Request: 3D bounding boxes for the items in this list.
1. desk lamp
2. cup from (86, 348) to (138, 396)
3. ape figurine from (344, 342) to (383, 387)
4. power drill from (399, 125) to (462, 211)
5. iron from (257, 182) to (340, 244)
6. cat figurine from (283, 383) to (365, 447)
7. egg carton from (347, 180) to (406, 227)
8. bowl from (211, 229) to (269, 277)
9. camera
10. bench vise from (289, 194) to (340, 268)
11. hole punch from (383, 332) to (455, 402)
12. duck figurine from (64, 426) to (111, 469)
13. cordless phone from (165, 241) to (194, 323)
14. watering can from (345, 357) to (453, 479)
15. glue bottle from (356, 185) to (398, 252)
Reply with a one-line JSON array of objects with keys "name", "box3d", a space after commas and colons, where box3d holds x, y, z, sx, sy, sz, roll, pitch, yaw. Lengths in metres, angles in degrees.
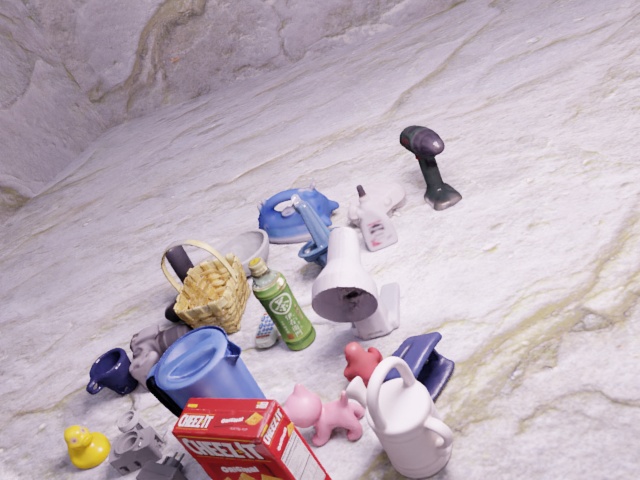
[{"name": "desk lamp", "box3d": [0.068, 0.093, 1.097, 0.117, 0.214, 0.203, -16, 32, 19]}, {"name": "cup", "box3d": [-0.465, 0.318, 1.298, 0.091, 0.095, 0.118, -4, 38, 35]}, {"name": "ape figurine", "box3d": [0.073, 0.218, 1.025, 0.078, 0.092, 0.076, -28, 30, -1]}, {"name": "power drill", "box3d": [0.264, -0.180, 1.360, 0.075, 0.209, 0.229, -28, 30, -1]}, {"name": "iron", "box3d": [-0.086, -0.076, 1.547, 0.257, 0.142, 0.119, -11, 34, 26]}, {"name": "cat figurine", "box3d": [-0.003, 0.284, 0.959, 0.127, 0.118, 0.067, -18, 32, 15]}, {"name": "egg carton", "box3d": [0.145, -0.090, 1.457, 0.150, 0.069, 0.107, -41, 33, -22]}, {"name": "bowl", "box3d": [-0.198, 0.049, 1.513, 0.167, 0.075, 0.167, -20, 31, 13]}, {"name": "camera", "box3d": [-0.359, 0.248, 1.314, 0.136, 0.101, 0.143, -24, 31, 6]}, {"name": "bench vise", "box3d": [0.019, -0.003, 1.275, 0.206, 0.220, 0.122, 12, 48, 47]}, {"name": "hole punch", "box3d": [0.157, 0.210, 0.971, 0.100, 0.091, 0.109, 6, 44, 43]}, {"name": "duck figurine", "box3d": [-0.492, 0.416, 1.179, 0.104, 0.086, 0.078, -3, 39, 36]}, {"name": "cordless phone", "box3d": [-0.358, 0.106, 1.444, 0.093, 0.185, 0.148, -1, 40, 37]}, {"name": "watering can", "box3d": [0.111, 0.252, 0.841, 0.172, 0.194, 0.101, -9, 36, 29]}, {"name": "glue bottle", "box3d": [0.118, -0.055, 1.322, 0.078, 0.173, 0.037, -25, 31, 5]}]
